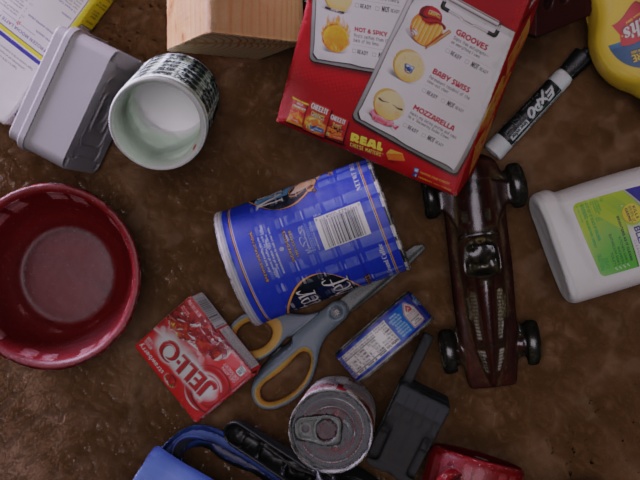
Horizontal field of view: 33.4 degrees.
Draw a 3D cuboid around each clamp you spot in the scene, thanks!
[{"bbox_3d":[-0.005,0.217,0.892,0.171,0.120,0.039,20,121,-9],"label":"clamp"}]

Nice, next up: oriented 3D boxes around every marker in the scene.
[{"bbox_3d":[0.191,-0.120,0.924,0.020,0.020,0.121,43,93,4],"label":"marker"}]

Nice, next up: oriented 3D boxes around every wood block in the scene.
[{"bbox_3d":[-0.073,-0.265,0.897,0.090,0.090,0.206,0,89,-30],"label":"wood block"}]

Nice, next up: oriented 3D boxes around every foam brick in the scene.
[{"bbox_3d":[0.178,-0.201,0.864,0.051,0.078,0.053,21,128,43],"label":"foam brick"}]

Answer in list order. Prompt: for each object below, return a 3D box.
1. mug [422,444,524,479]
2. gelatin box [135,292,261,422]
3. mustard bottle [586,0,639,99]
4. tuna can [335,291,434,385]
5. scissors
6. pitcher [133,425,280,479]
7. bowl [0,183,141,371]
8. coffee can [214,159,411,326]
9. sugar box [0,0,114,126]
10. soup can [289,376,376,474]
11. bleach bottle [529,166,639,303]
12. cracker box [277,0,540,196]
[{"bbox_3d":[0.116,0.218,0.886,0.093,0.117,0.081,13,86,36],"label":"mug"},{"bbox_3d":[-0.107,0.103,0.935,0.073,0.030,0.089,-41,82,17],"label":"gelatin box"},{"bbox_3d":[0.271,-0.183,0.898,0.096,0.058,0.191,-18,89,-3],"label":"mustard bottle"},{"bbox_3d":[0.054,0.082,0.903,0.086,0.086,0.034,-41,85,4],"label":"tuna can"},{"bbox_3d":[-0.005,0.058,0.943,0.096,0.016,0.202,37,93,4],"label":"scissors"},{"bbox_3d":[-0.064,0.276,0.900,0.243,0.145,0.149,27,104,1],"label":"pitcher"},{"bbox_3d":[-0.231,0.032,0.943,0.162,0.055,0.162,0,90,5],"label":"bowl"},{"bbox_3d":[-0.006,0.001,0.899,0.140,0.103,0.103,-20,88,4],"label":"coffee can"},{"bbox_3d":[-0.258,-0.197,0.951,0.093,0.048,0.176,39,96,3],"label":"sugar box"},{"bbox_3d":[0.013,0.152,0.897,0.068,0.102,0.068,0,90,5],"label":"soup can"},{"bbox_3d":[0.311,-0.032,0.893,0.251,0.068,0.102,-20,88,2],"label":"bleach bottle"},{"bbox_3d":[0.073,-0.164,0.833,0.164,0.072,0.214,24,121,12],"label":"cracker box"}]
